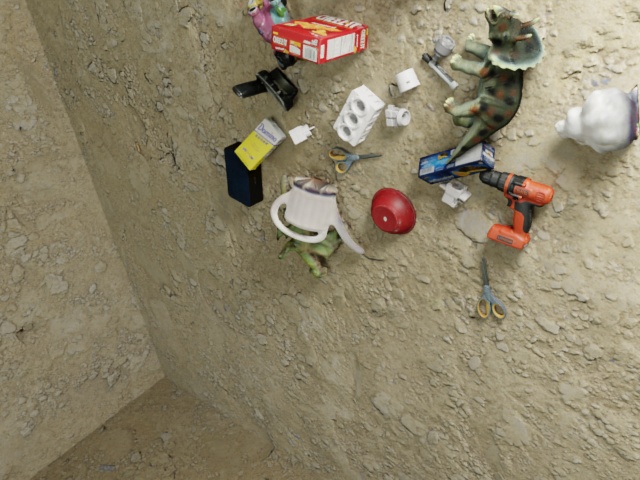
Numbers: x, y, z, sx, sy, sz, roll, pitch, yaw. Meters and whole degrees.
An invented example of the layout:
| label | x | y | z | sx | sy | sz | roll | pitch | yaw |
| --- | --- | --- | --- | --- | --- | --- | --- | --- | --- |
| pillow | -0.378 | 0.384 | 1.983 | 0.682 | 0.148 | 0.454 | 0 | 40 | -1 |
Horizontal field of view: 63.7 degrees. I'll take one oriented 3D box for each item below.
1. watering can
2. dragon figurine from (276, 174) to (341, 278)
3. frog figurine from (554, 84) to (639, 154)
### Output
| label | x | y | z | sx | sy | sz | roll | pitch | yaw |
| --- | --- | --- | --- | --- | --- | --- | --- | --- | --- |
| watering can | 0.005 | -0.087 | 1.731 | 0.348 | 0.105 | 0.221 | 17 | 110 | 6 |
| dragon figurine | -0.034 | -0.030 | 1.853 | 0.243 | 0.124 | 0.401 | 11 | 122 | 18 |
| frog figurine | 0.572 | -0.246 | 1.073 | 0.159 | 0.125 | 0.135 | -2 | 135 | 32 |
